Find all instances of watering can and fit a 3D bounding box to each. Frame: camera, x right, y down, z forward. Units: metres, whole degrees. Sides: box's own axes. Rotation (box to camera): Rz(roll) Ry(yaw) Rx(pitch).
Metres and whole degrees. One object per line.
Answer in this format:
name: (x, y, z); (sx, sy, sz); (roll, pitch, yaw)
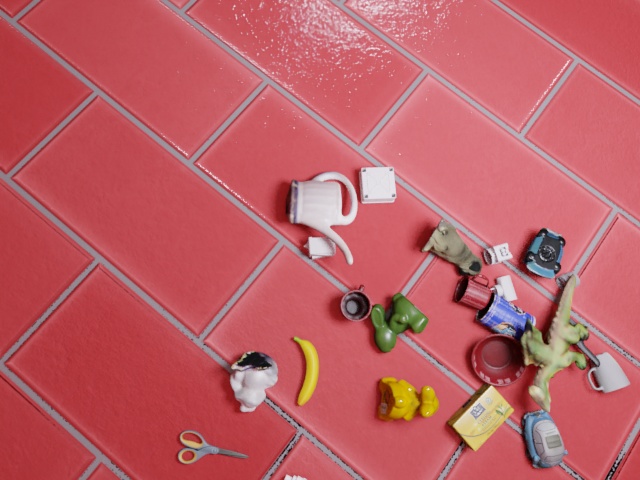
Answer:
watering can: (0.005, -0.080, 1.586); (0.224, 0.101, 0.356); (2, 54, -2)

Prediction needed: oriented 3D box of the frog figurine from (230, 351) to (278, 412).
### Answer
frog figurine: (-0.190, 0.410, 1.489); (0.138, 0.124, 0.157); (-7, 113, -14)

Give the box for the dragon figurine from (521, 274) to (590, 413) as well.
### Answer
dragon figurine: (0.671, 0.284, 1.501); (0.241, 0.121, 0.415); (17, 75, -38)
